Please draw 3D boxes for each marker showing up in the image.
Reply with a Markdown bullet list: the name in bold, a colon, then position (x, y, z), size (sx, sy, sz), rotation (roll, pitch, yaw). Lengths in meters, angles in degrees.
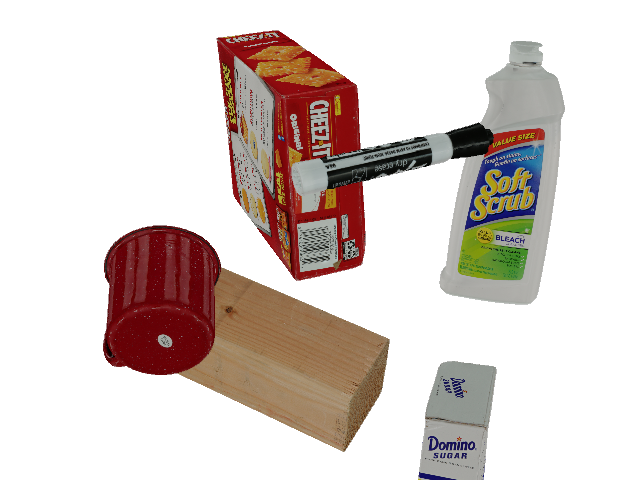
- **marker**: position (0.043, -0.047, 0.606), size (0.121, 0.020, 0.020), rotation (-14, 4, -16)

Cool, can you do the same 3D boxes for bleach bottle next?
- **bleach bottle**: position (0.178, -0.067, 1.038), size (0.103, 0.251, 0.068), rotation (8, 20, 14)

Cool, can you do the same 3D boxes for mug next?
- **mug**: position (-0.132, 0.056, 0.831), size (0.117, 0.081, 0.093), rotation (-38, -54, 25)

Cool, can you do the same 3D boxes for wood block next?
- **wood block**: position (-0.044, 0.115, 1.077), size (0.206, 0.090, 0.090), rotation (22, 47, 18)

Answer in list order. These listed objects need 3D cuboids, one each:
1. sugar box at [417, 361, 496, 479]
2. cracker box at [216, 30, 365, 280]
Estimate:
- **sugar box**: position (0.086, 0.179, 0.722), size (0.048, 0.176, 0.093), rotation (6, 18, 11)
- **cracker box**: position (-0.028, -0.084, 0.952), size (0.072, 0.164, 0.214), rotation (-11, 25, -15)
